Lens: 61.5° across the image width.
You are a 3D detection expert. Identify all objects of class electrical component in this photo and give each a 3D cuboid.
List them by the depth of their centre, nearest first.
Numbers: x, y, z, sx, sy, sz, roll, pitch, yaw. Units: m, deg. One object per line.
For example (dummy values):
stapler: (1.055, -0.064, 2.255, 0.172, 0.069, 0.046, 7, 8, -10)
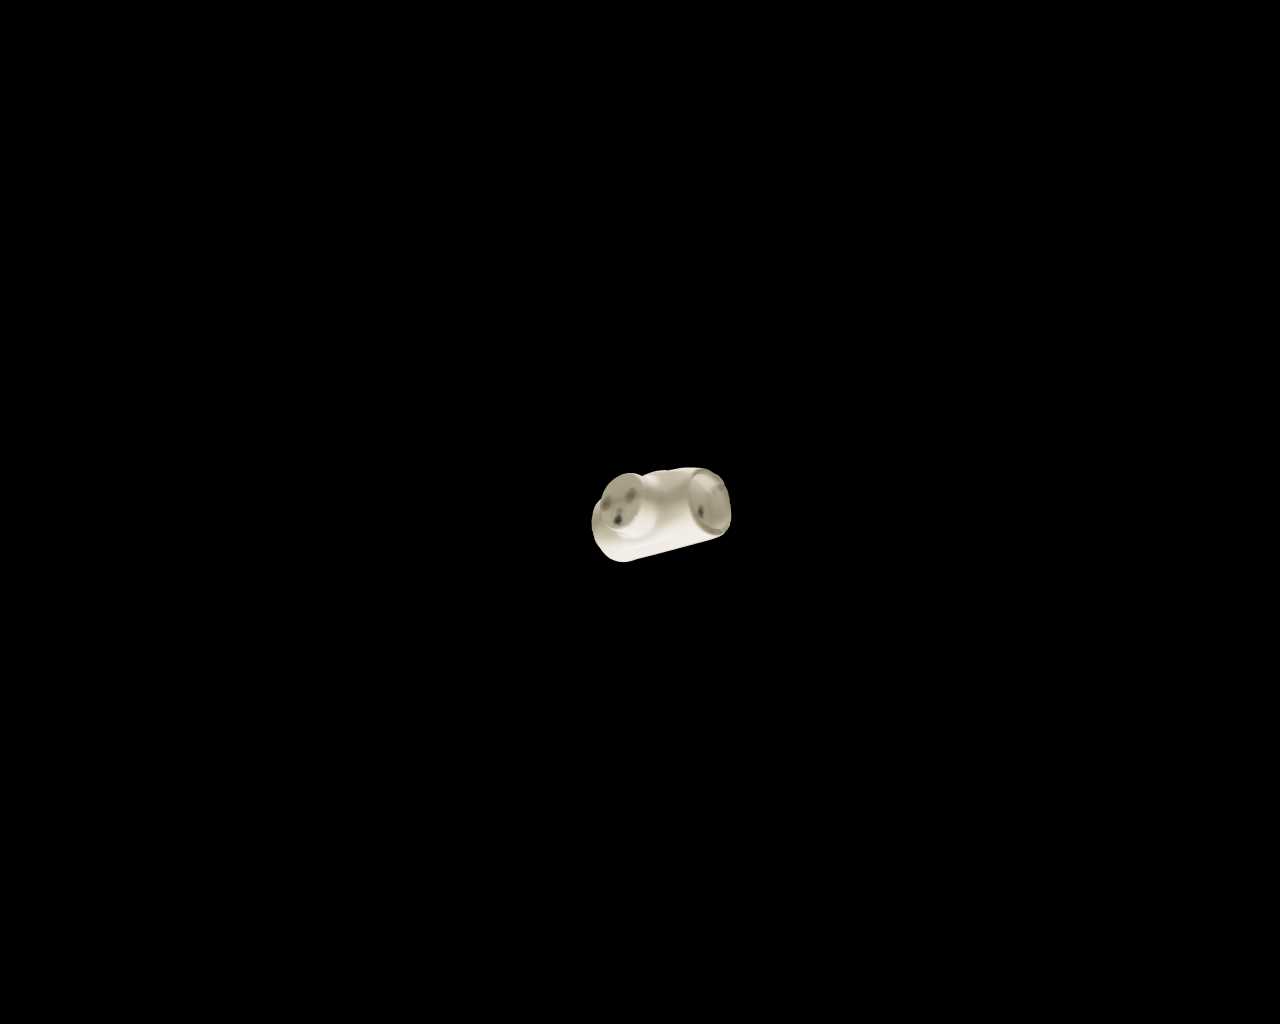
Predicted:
electrical component: (0.001, -0.003, 0.650, 0.077, 0.043, 0.079, -17, -27, 38)
